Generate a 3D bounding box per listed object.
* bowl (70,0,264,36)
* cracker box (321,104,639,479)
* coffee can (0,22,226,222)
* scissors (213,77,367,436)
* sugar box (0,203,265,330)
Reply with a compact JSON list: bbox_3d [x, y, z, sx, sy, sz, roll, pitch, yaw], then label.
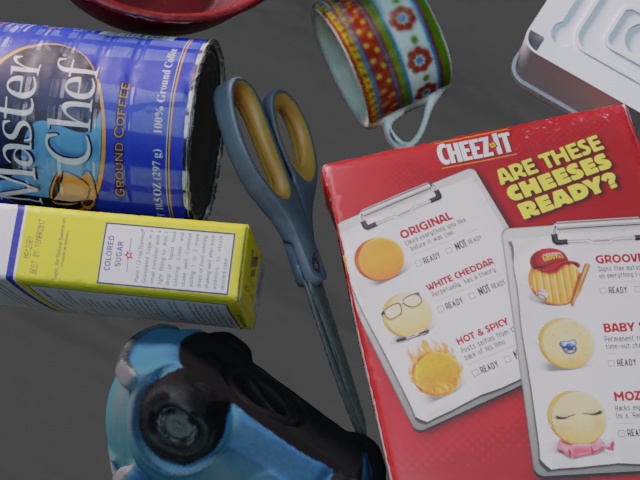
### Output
[{"bbox_3d":[-0.096,-0.170,0.606,0.162,0.055,0.162,8,59,-13],"label":"bowl"},{"bbox_3d":[0.102,0.052,0.535,0.164,0.072,0.214,-11,64,-1],"label":"cracker box"},{"bbox_3d":[-0.128,-0.062,0.573,0.140,0.103,0.103,6,77,4],"label":"coffee can"},{"bbox_3d":[-0.004,0.001,0.588,0.016,0.096,0.202,-17,107,25],"label":"scissors"},{"bbox_3d":[-0.121,0.013,0.559,0.176,0.093,0.048,7,76,4],"label":"sugar box"}]
